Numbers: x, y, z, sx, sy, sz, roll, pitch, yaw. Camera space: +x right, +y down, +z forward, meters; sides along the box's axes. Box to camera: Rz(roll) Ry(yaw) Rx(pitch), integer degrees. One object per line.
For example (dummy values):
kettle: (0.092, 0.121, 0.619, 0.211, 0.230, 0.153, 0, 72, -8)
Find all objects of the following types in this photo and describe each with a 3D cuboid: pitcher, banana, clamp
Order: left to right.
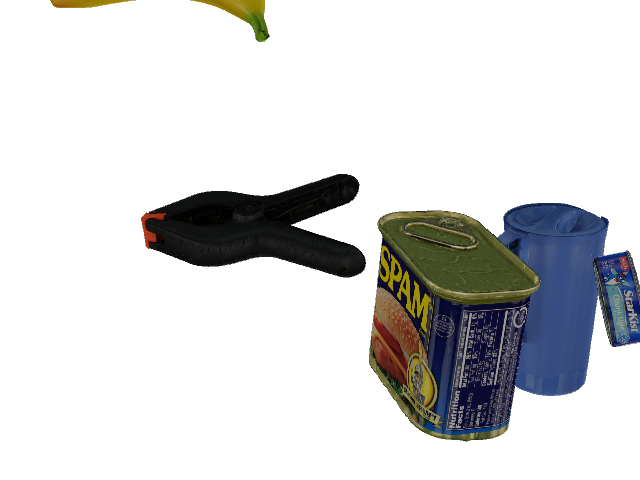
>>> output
banana: (-0.126, -0.209, 0.882, 0.198, 0.069, 0.037, 11, -41, 15)
clamp: (-0.045, -0.016, 0.810, 0.171, 0.039, 0.120, 5, 29, 7)
pitcher: (0.296, 0.081, 1.415, 0.149, 0.243, 0.145, 4, 20, 12)

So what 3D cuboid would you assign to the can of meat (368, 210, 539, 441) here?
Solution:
can of meat: (0.063, 0.042, 0.547, 0.057, 0.084, 0.102, -3, 24, -17)

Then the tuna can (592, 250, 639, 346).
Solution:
tuna can: (0.275, 0.054, 0.982, 0.034, 0.086, 0.086, -12, -2, 11)
